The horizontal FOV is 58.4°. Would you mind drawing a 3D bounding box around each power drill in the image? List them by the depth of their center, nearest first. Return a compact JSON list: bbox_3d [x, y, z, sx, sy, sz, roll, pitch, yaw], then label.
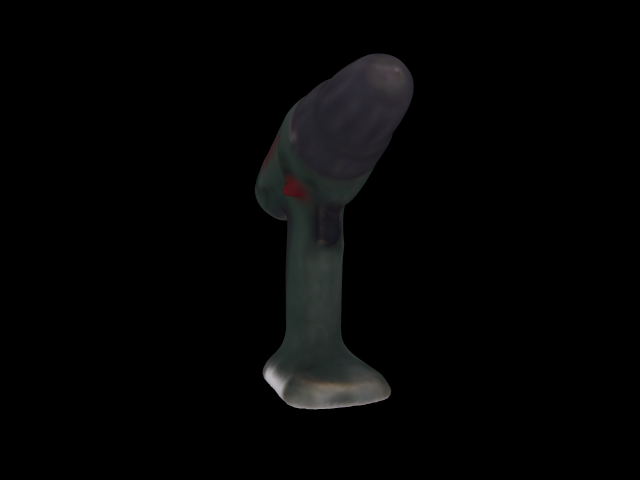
[{"bbox_3d":[0.004,0.001,0.400,0.076,0.208,0.229,-1,2,-19],"label":"power drill"}]
